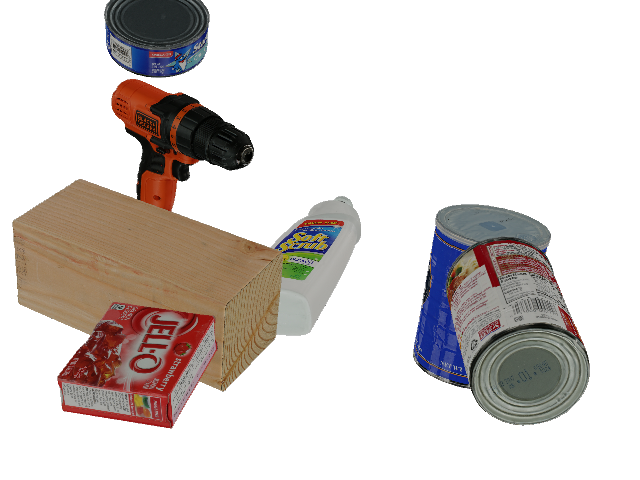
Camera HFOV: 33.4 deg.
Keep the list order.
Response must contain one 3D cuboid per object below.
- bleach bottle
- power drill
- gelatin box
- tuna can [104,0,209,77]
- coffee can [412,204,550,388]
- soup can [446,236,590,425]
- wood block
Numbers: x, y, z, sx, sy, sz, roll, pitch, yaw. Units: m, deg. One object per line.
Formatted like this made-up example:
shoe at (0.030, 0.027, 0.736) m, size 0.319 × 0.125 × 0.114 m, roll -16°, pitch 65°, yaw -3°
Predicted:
bleach bottle at (-0.017, 0.017, 1.303) m, size 0.103 × 0.068 × 0.250 m, roll 6°, pitch 33°, yaw 17°
power drill at (-0.142, -0.059, 1.102) m, size 0.185 × 0.188 × 0.057 m, roll 29°, pitch 38°, yaw 33°
gelatin box at (-0.113, 0.076, 0.676) m, size 0.073 × 0.030 × 0.089 m, roll 7°, pitch 31°, yaw 13°
tuna can at (-0.136, -0.174, 0.887) m, size 0.086 × 0.086 × 0.034 m, roll 0°, pitch -42°, yaw -9°
coffee can at (0.145, 0.050, 0.973) m, size 0.103 × 0.140 × 0.103 m, roll 6°, pitch 22°, yaw -3°
soup can at (0.113, 0.051, 0.624) m, size 0.068 × 0.068 × 0.102 m, roll 0°, pitch 28°, yaw -1°
wood block at (-0.144, 0.033, 0.888) m, size 0.206 × 0.090 × 0.090 m, roll 19°, pitch 35°, yaw 21°
